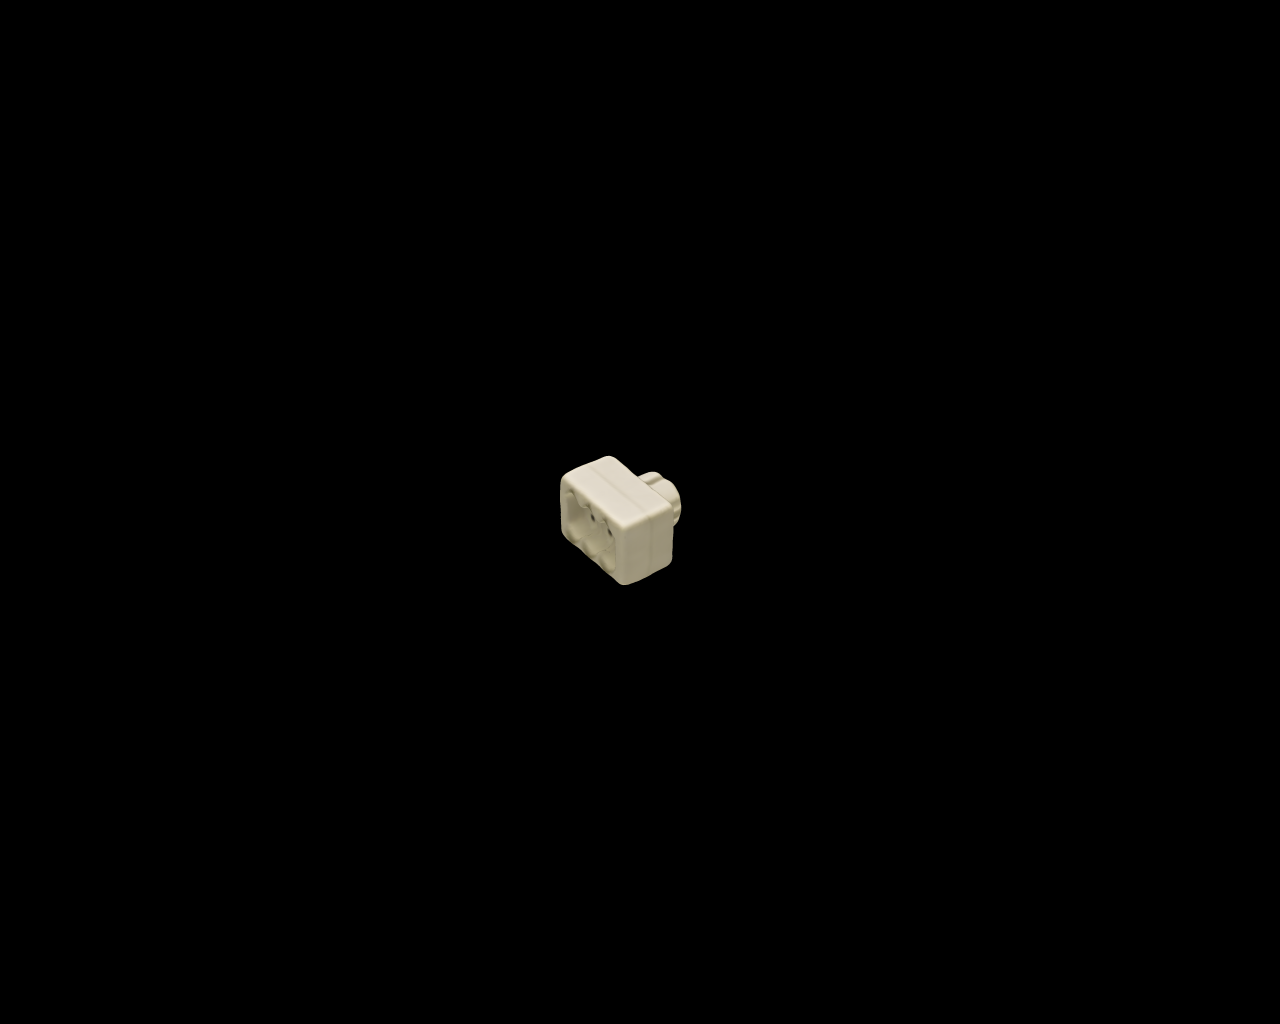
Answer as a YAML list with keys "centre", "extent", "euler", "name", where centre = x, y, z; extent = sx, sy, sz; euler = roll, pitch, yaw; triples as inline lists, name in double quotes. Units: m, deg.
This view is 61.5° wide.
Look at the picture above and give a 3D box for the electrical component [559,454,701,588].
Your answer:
- centre: [0.001, -0.003, 0.650]
  extent: [0.077, 0.047, 0.066]
  euler: [-25, 45, -28]
  name: "electrical component"
